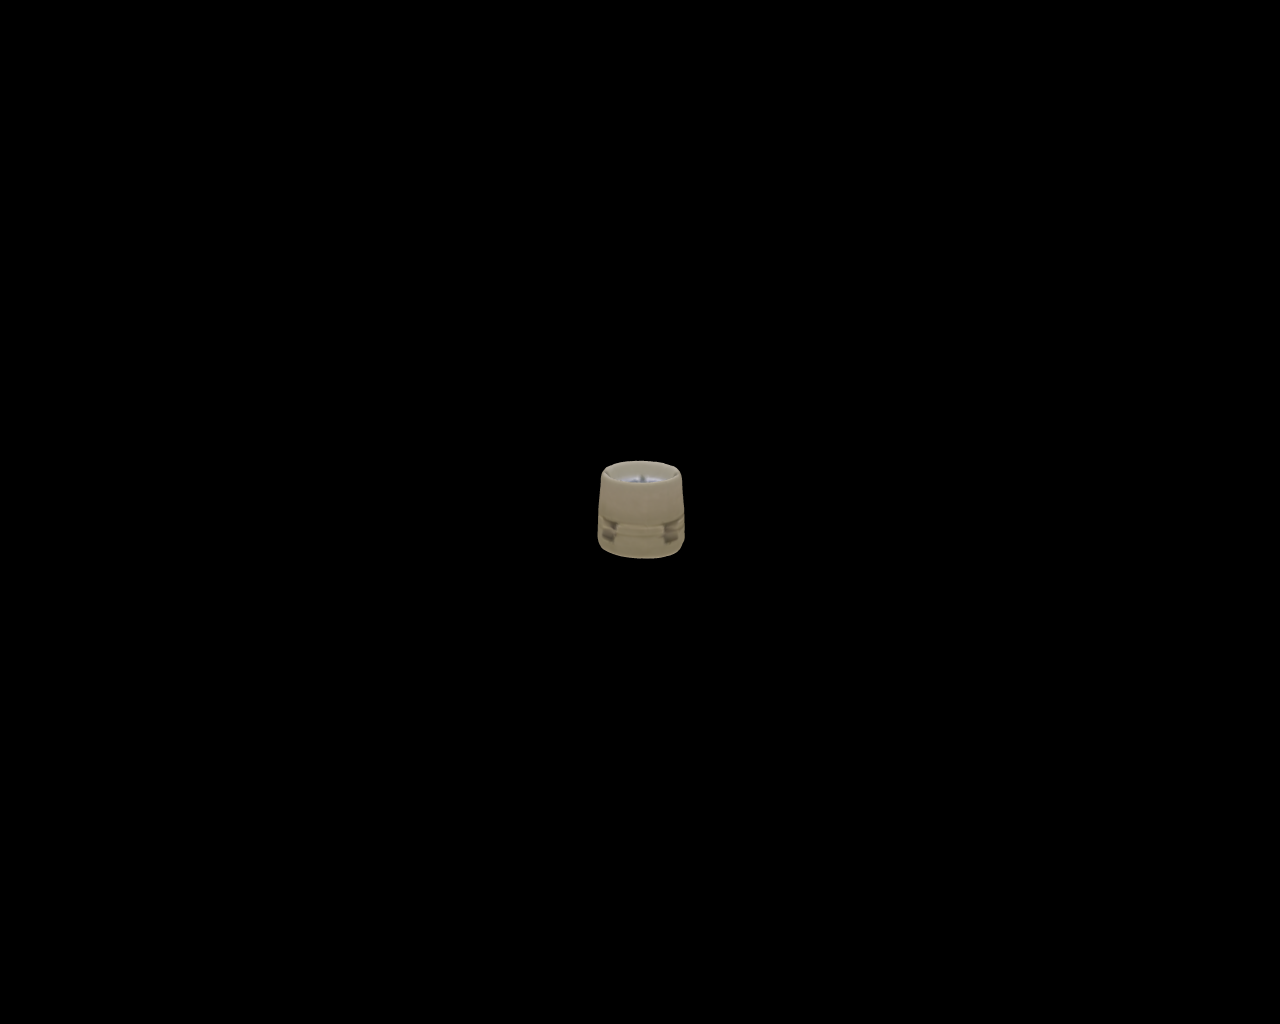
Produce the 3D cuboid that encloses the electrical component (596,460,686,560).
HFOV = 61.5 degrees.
[{"bbox_3d":[0.001,-0.003,0.650,0.055,0.047,0.055,0,19,0],"label":"electrical component"}]
